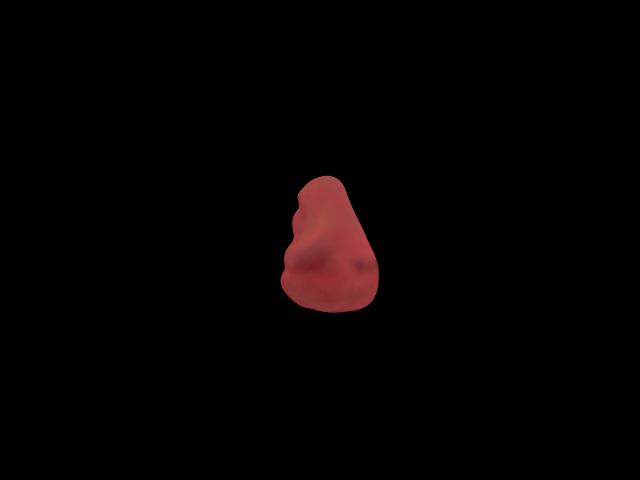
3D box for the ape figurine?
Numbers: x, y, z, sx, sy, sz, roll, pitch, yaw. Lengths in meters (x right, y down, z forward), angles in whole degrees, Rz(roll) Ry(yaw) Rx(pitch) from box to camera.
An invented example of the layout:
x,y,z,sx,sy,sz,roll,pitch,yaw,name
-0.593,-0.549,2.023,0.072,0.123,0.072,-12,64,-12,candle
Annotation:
x,y,z,sx,sy,sz,roll,pitch,yaw,name
0.004,0.001,0.400,0.075,0.092,0.078,5,8,40,ape figurine
